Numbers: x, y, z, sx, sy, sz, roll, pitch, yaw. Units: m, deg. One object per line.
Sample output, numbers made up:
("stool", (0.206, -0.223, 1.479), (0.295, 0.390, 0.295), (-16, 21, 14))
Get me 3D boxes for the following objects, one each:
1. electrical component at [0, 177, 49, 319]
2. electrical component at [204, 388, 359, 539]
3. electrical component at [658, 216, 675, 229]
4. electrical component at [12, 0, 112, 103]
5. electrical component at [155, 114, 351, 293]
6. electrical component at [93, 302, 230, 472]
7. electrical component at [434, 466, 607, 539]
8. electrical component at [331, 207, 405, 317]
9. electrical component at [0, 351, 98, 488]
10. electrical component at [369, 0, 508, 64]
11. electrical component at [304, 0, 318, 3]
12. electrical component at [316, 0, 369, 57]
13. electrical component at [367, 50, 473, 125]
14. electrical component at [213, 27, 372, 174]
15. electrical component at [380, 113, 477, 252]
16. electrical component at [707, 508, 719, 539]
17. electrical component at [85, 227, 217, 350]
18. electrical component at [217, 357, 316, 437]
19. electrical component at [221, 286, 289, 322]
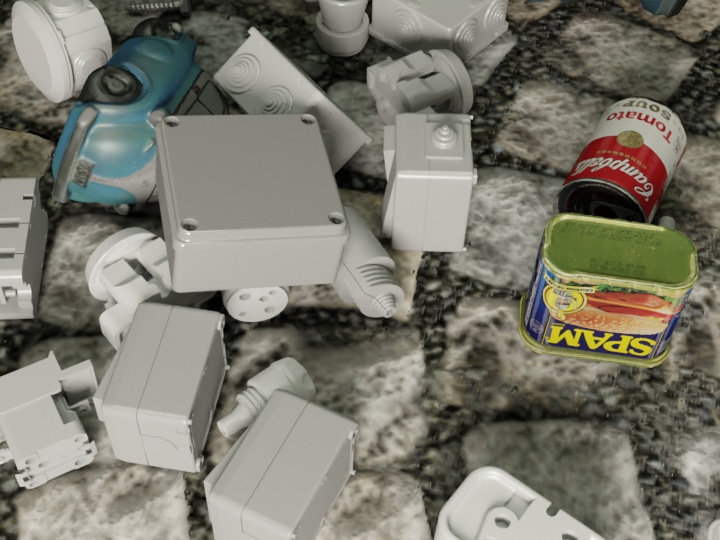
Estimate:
("electrical component", (-0.246, -0.015, 0.720), (0.056, 0.050, 0.089), (-2, 51, -5))
("electrical component", (-0.043, 0.115, 0.618), (0.061, 0.061, 0.096), (22, 54, 14))
("electrical component", (0.213, -0.012, 0.750), (0.035, 0.035, 0.061), (12, 50, 7))
("electrical component", (-0.231, -0.174, 0.831), (0.051, 0.080, 0.080), (-29, 58, -29))
("electrical component", (-0.072, -0.045, 0.688), (0.109, 0.056, 0.108), (-3, 51, -16))
("electrical component", (-0.118, 0.065, 0.655), (0.061, 0.061, 0.096), (8, 51, 5))
("electrical component", (0.089, 0.161, 0.589), (0.095, 0.059, 0.054), (32, 57, 21))
("electrical component", (0.000, 0.000, 0.724), (0.043, 0.043, 0.081), (-23, 56, -19))
("electrical component", (-0.192, 0.092, 0.644), (0.081, 0.042, 0.063), (-23, 60, -19))
("electrical component", (0.067, -0.219, 0.900), (0.100, 0.048, 0.100), (35, 59, 24))
("electrical component", (-0.016, -0.280, 0.915), (0.100, 0.099, 0.048), (-13, 40, -12))
("electrical component", (-0.014, -0.210, 0.885), (0.045, 0.055, 0.045), (1, 51, -2))
("electrical component", (0.049, -0.136, 0.827), (0.057, 0.058, 0.078), (-25, 57, -18))
("electrical component", (-0.050, -0.118, 0.784), (0.048, 0.100, 0.099), (-46, 61, 7))
("electrical component", (0.046, -0.065, 0.744), (0.061, 0.096, 0.061), (1, 52, 0))
("electrical component", (0.236, 0.148, 0.609), (0.057, 0.058, 0.078), (-30, 58, -27))
("electrical component", (-0.142, 0.009, 0.702), (0.078, 0.058, 0.057), (-33, 62, -26))
("electrical component", (-0.059, 0.082, 0.662), (0.061, 0.035, 0.035), (-32, 59, -22))
("electrical component", (-0.073, 0.001, 0.720), (0.045, 0.045, 0.055), (-8, 52, -9))
